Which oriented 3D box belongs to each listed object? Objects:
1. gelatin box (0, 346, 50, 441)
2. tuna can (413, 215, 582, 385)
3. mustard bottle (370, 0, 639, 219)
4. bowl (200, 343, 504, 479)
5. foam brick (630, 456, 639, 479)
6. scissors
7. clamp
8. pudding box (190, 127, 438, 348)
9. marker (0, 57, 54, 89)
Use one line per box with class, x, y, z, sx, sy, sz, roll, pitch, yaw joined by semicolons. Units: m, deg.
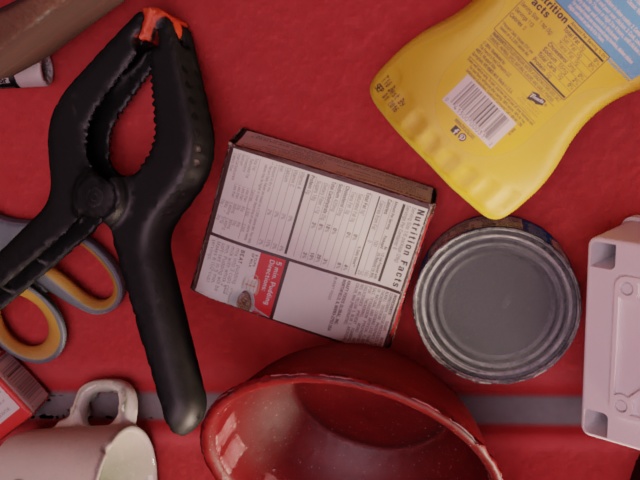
gelatin box;-0.216;0.084;0.626;0.073;0.030;0.089;-38;97;18
tuna can;0.092;0.030;0.562;0.086;0.033;0.086;2;106;8
mustard bottle;0.121;-0.106;0.506;0.096;0.058;0.192;46;107;0
bowl;0.021;0.105;0.564;0.162;0.055;0.162;10;135;10
foam brick;0.194;0.144;0.569;0.053;0.051;0.078;15;108;5
scissors;-0.207;0.000;0.608;0.202;0.016;0.096;27;108;0
clamp;-0.100;-0.012;0.552;0.165;0.036;0.210;25;96;20
pudding box;-0.004;0.001;0.566;0.113;0.039;0.090;17;108;1
marker;-0.205;-0.089;0.581;0.121;0.020;0.020;-3;105;9
